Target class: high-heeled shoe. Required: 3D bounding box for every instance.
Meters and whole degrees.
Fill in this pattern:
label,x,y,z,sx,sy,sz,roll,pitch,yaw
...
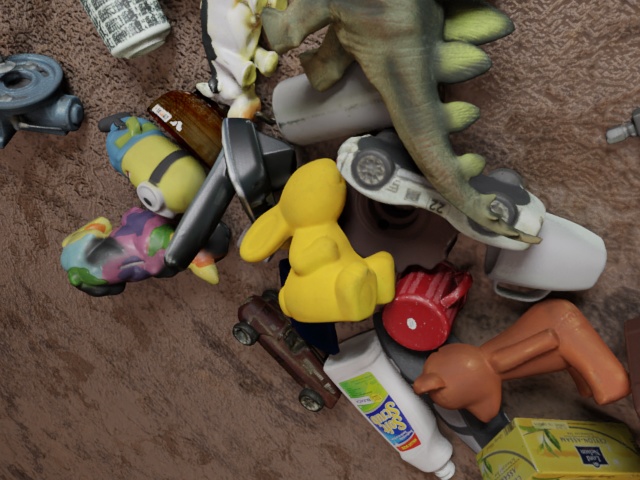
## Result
label,x,y,z,sx,sy,sz,roll,pitch,yaw
high-heeled shoe,0.166,0.198,0.731,0.249,0.086,0.145,43,163,20

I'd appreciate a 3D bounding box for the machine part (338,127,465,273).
label,x,y,z,sx,sy,sz,roll,pitch,yaw
machine part,0.089,-0.045,0.613,0.180,0.056,0.179,14,125,21

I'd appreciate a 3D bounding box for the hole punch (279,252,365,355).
label,x,y,z,sx,sy,sz,roll,pitch,yaw
hole punch,-0.005,0.080,0.721,0.116,0.092,0.142,8,126,28

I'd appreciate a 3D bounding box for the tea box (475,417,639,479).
label,x,y,z,sx,sy,sz,roll,pitch,yaw
tea box,0.288,0.267,0.639,0.170,0.068,0.098,7,130,-18

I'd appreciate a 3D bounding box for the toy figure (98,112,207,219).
label,x,y,z,sx,sy,sz,roll,pitch,yaw
toy figure,-0.221,-0.105,0.706,0.089,0.082,0.180,-47,63,12

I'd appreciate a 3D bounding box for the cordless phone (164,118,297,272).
label,x,y,z,sx,sy,sz,roll,pitch,yaw
cordless phone,-0.106,-0.034,0.620,0.089,0.184,0.146,28,167,9

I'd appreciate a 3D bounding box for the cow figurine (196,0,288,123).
label,x,y,z,sx,sy,sz,roll,pitch,yaw
cow figurine,-0.100,-0.211,0.604,0.098,0.068,0.167,28,125,18

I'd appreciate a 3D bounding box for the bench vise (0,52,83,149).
label,x,y,z,sx,sy,sz,roll,pitch,yaw
bench vise,-0.450,-0.230,0.732,0.224,0.129,0.240,17,143,9

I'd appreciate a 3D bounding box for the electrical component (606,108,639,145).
label,x,y,z,sx,sy,sz,roll,pitch,yaw
electrical component,0.314,-0.094,0.485,0.094,0.021,0.063,-16,111,34

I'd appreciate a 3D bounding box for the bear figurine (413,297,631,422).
label,x,y,z,sx,sy,sz,roll,pitch,yaw
bear figurine,0.211,0.151,0.591,0.196,0.120,0.132,-33,73,5

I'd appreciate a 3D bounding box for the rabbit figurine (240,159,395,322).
label,x,y,z,sx,sy,sz,roll,pitch,yaw
rabbit figurine,-0.001,-0.002,0.600,0.163,0.122,0.173,-2,102,36

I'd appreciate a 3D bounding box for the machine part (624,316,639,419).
label,x,y,z,sx,sy,sz,roll,pitch,yaw
machine part,0.372,0.178,0.505,0.087,0.201,0.201,-26,104,34

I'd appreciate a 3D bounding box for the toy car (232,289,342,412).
label,x,y,z,sx,sy,sz,roll,pitch,yaw
toy car,-0.038,0.160,0.783,0.202,0.089,0.053,46,133,-3

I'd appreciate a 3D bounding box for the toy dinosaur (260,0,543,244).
label,x,y,z,sx,sy,sz,roll,pitch,yaw
toy dinosaur,0.053,-0.208,0.452,0.199,0.105,0.471,-16,89,26

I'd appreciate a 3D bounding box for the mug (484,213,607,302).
label,x,y,z,sx,sy,sz,roll,pitch,yaw
mug,0.233,0.023,0.564,0.107,0.081,0.109,13,120,9

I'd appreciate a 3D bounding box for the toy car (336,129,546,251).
label,x,y,z,sx,sy,sz,roll,pitch,yaw
toy car,0.111,-0.051,0.510,0.202,0.073,0.056,22,125,13

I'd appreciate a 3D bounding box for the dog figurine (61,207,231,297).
label,x,y,z,sx,sy,sz,roll,pitch,yaw
dog figurine,-0.234,0.019,0.753,0.219,0.191,0.108,7,116,43

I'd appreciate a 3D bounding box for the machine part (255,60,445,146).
label,x,y,z,sx,sy,sz,roll,pitch,yaw
machine part,0.038,-0.149,0.563,0.243,0.079,0.079,-7,115,31
